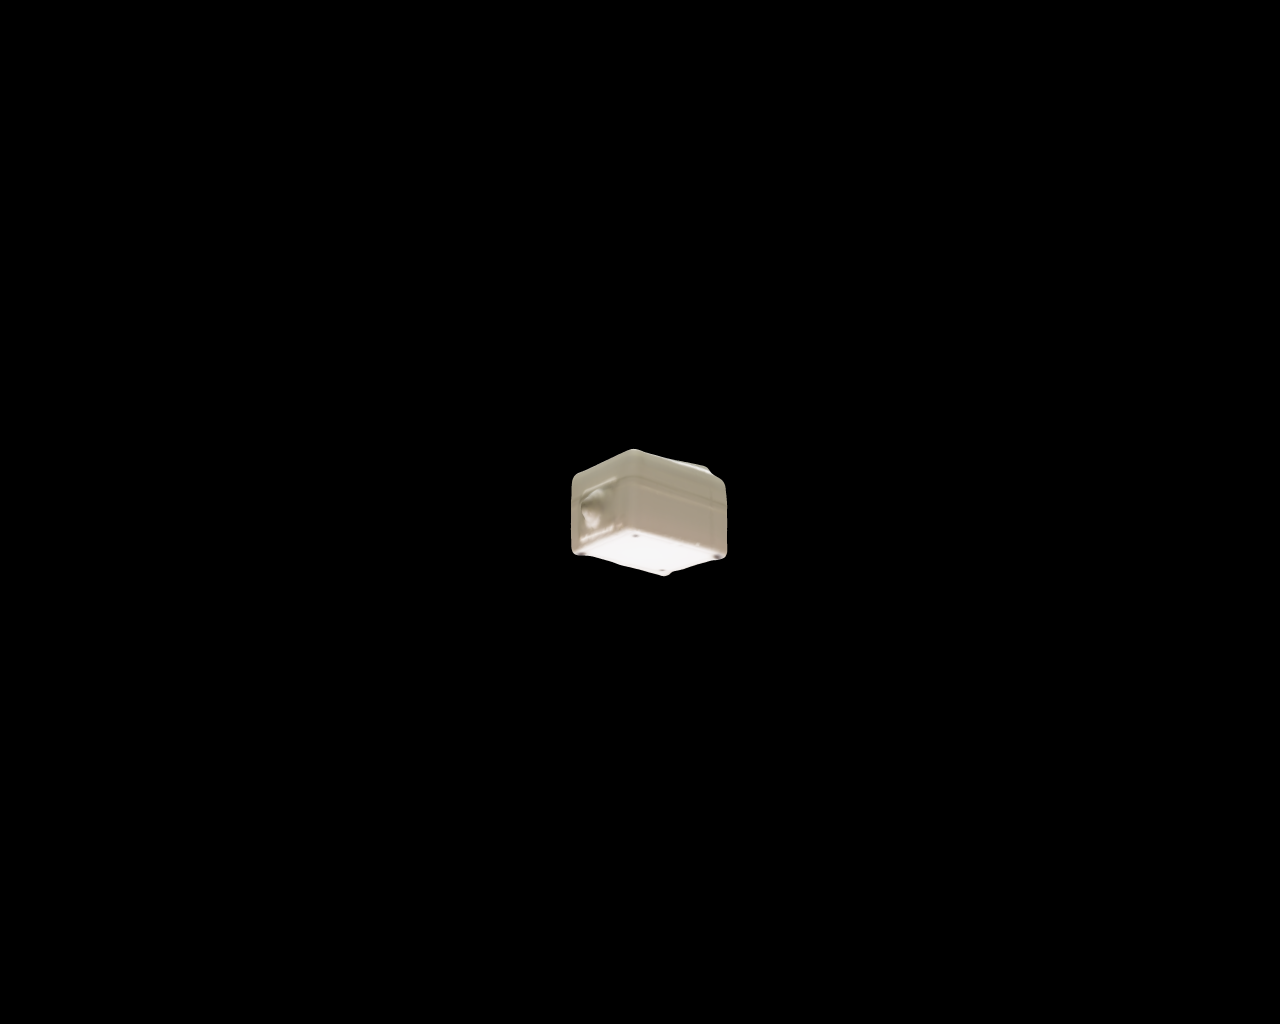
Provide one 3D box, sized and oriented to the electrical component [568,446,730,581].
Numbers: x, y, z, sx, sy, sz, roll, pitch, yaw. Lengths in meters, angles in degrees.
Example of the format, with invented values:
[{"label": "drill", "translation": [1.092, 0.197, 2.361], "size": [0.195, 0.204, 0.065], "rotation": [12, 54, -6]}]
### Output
[{"label": "electrical component", "translation": [0.001, -0.003, 0.650], "size": [0.096, 0.061, 0.061], "rotation": [17, -27, -38]}]
